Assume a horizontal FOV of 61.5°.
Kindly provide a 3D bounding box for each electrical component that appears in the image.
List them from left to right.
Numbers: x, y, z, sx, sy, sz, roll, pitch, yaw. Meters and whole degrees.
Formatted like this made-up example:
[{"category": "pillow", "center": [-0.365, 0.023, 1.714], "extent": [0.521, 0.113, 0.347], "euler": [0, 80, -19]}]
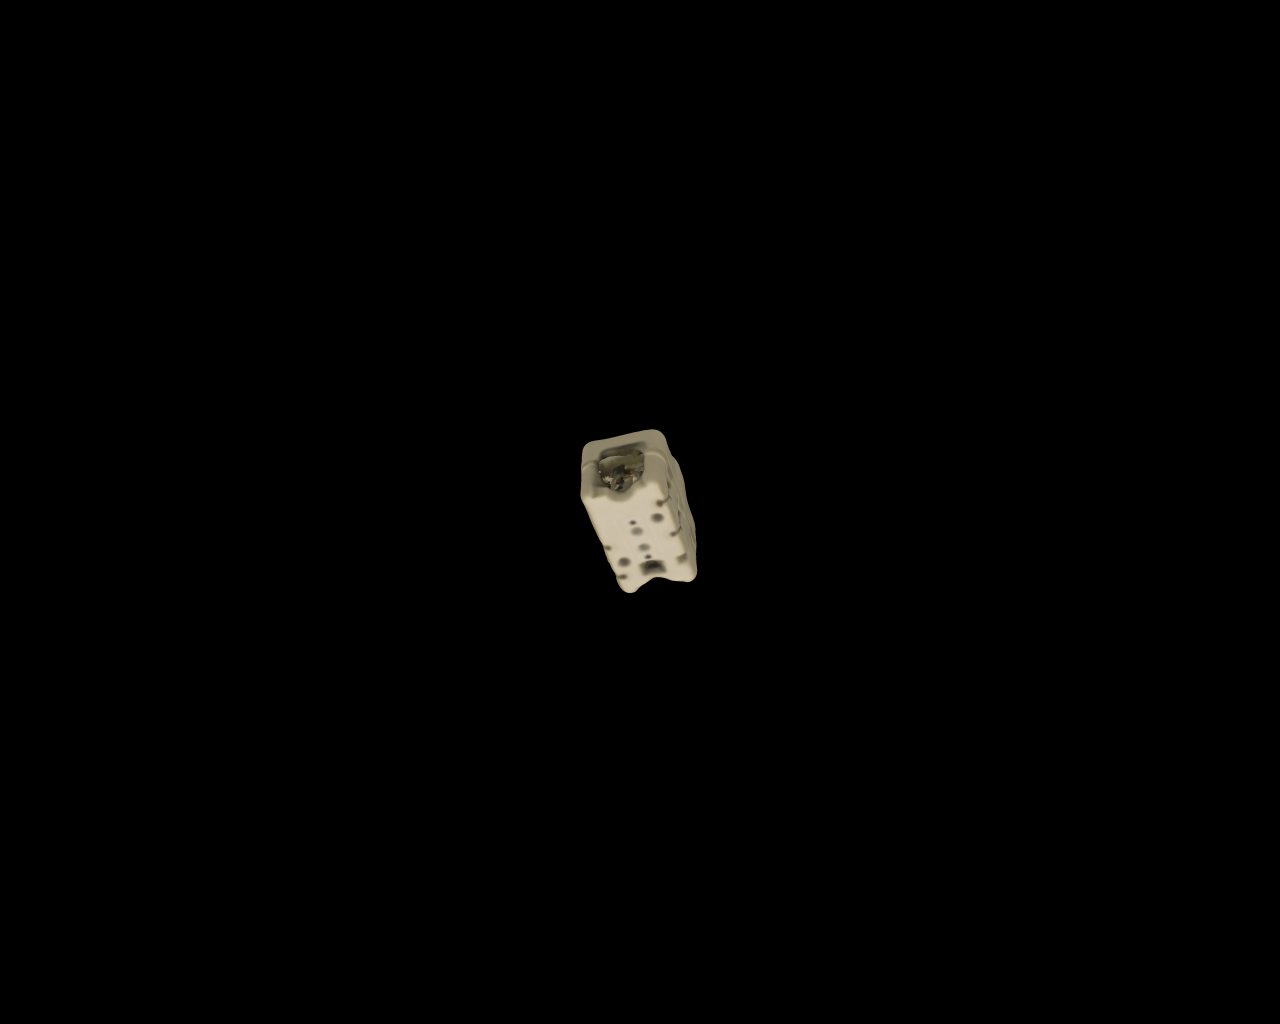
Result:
[{"category": "electrical component", "center": [0.001, -0.003, 0.650], "extent": [0.050, 0.056, 0.089], "euler": [-11, -47, 11]}]
